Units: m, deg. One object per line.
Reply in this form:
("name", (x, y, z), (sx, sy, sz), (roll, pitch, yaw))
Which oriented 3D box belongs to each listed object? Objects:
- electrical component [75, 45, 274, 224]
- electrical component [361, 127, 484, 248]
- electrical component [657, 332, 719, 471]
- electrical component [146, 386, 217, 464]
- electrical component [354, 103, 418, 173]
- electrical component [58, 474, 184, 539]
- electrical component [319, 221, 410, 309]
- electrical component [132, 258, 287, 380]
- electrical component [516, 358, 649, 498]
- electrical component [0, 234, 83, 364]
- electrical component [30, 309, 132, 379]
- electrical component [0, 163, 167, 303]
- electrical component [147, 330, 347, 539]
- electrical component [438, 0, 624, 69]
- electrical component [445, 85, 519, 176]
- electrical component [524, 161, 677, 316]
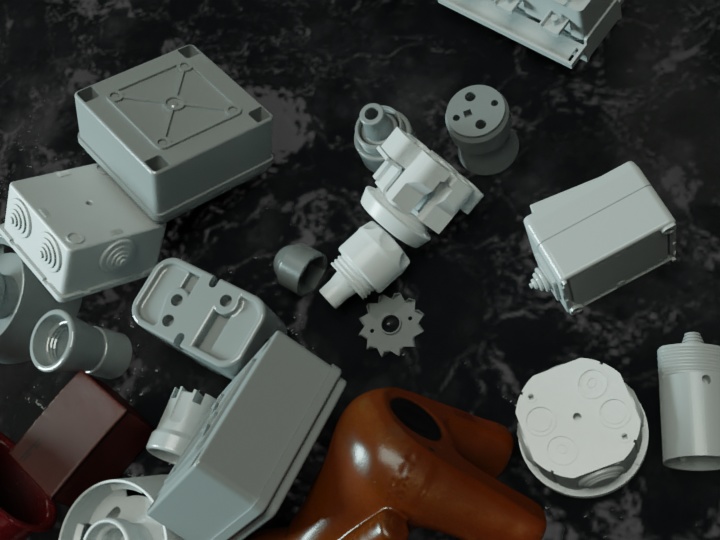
("electrical component", (-0.137, -0.103, 0.799), (0.109, 0.056, 0.109), (-31, 59, -29))
("electrical component", (0.038, -0.053, 0.743), (0.057, 0.078, 0.058), (-50, 30, 12))
("electrical component", (0.204, 0.077, 0.652), (0.043, 0.043, 0.081), (-3, 67, 15))
("electrical component", (-0.120, 0.108, 0.738), (0.040, 0.040, 0.046), (10, 65, 20))
("electrical component", (0.016, -0.096, 0.770), (0.043, 0.062, 0.043), (-6, 67, 14))
("electrical component", (-0.148, 0.184, 0.714), (0.099, 0.064, 0.099), (-7, 75, 26))
("electrical component", (0.000, 0.000, 0.745), (0.062, 0.043, 0.043), (-42, 63, -2))
("electrical component", (-0.102, 0.038, 0.750), (0.095, 0.059, 0.053), (24, 77, 24))
("electrical component", (0.135, 0.096, 0.660), (0.080, 0.051, 0.080), (-6, 67, 14))
("electrical component", (-0.270, 0.021, 0.818), (0.099, 0.064, 0.099), (-8, 73, 26))
("electrical component", (-0.195, 0.056, 0.767), (0.044, 0.065, 0.044), (-11, 70, 32))
("electrical component", (-0.202, -0.031, 0.789), (0.100, 0.048, 0.100), (-20, 53, -42))
("electrical component", (-0.071, 0.109, 0.665), (0.056, 0.108, 0.108), (35, 53, -6))
("electrical component", (0.125, -0.210, 0.785), (0.121, 0.063, 0.078), (34, 81, 26))
("electrical component", (0.086, -0.098, 0.754), (0.045, 0.055, 0.045), (-6, 66, 14))
("electrical component", (0.149, -0.020, 0.699), (0.096, 0.061, 0.061), (-28, 63, 3))
